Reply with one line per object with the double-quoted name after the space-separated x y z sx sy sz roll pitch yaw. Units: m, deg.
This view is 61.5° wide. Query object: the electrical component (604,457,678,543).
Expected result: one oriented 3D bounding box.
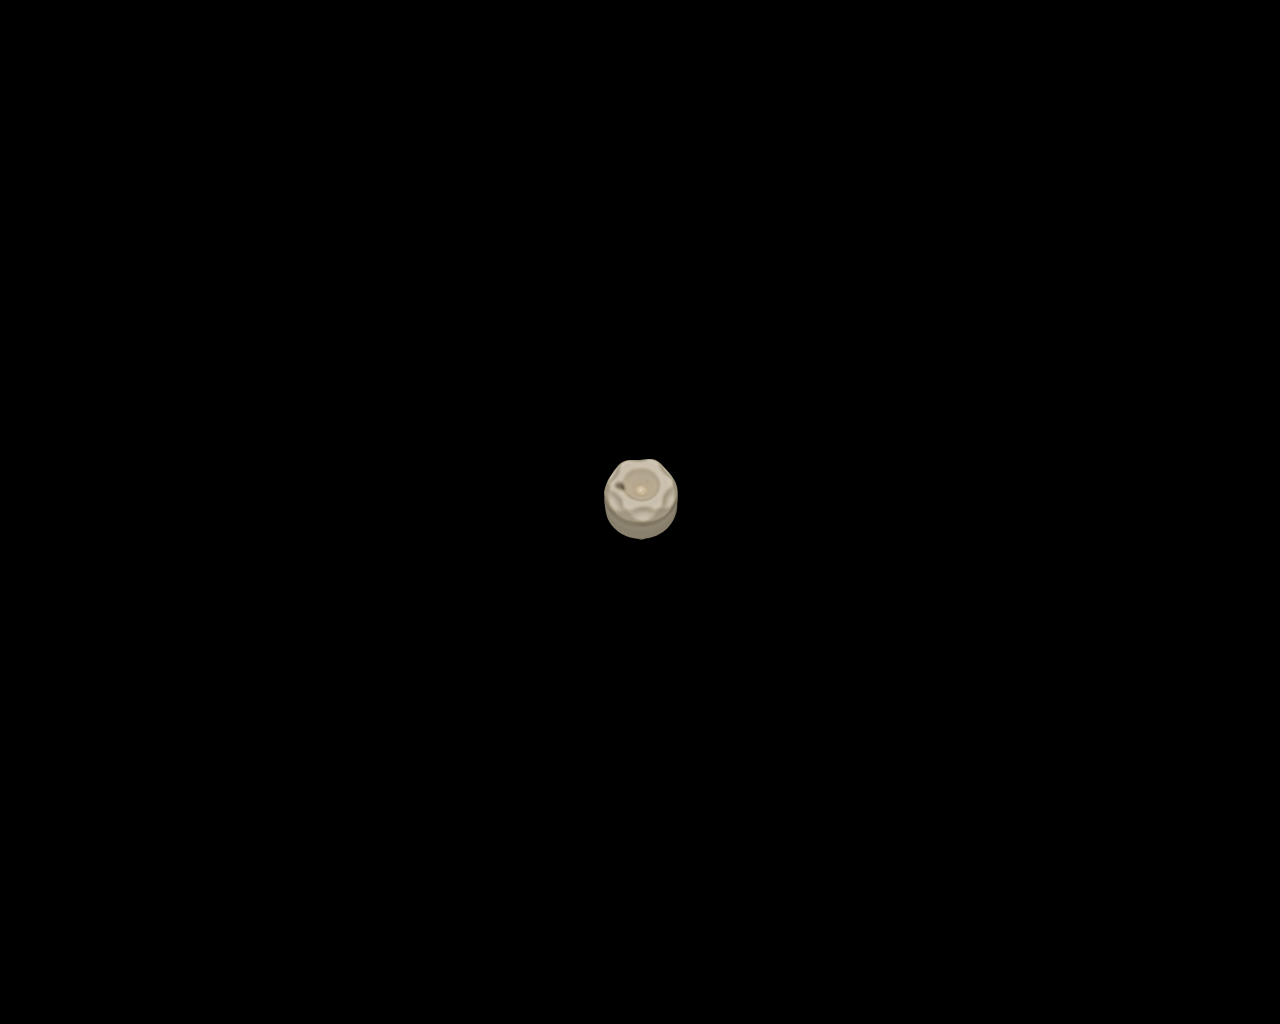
0.001 -0.003 0.650 0.043 0.043 0.062 0 -28 0 "electrical component"
